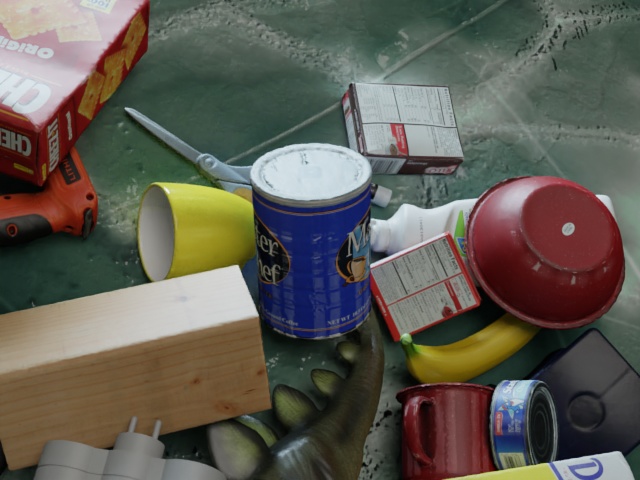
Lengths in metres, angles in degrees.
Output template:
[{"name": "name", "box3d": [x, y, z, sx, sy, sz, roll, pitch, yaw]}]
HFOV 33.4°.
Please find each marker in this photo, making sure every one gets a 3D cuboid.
[{"name": "marker", "box3d": [0.012, -0.063, 1.052, 0.121, 0.020, 0.020, 22, 60, -6]}]

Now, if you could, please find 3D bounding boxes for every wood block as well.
[{"name": "wood block", "box3d": [-0.151, 0.097, 0.838, 0.206, 0.090, 0.091, -12, 30, -10]}]

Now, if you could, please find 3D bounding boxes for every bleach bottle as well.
[{"name": "bleach bottle", "box3d": [0.166, -0.003, 1.047, 0.250, 0.068, 0.102, 5, 60, -12]}]

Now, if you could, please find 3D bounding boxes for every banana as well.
[{"name": "banana", "box3d": [0.149, 0.096, 0.989, 0.197, 0.070, 0.037, -16, 49, -34]}]

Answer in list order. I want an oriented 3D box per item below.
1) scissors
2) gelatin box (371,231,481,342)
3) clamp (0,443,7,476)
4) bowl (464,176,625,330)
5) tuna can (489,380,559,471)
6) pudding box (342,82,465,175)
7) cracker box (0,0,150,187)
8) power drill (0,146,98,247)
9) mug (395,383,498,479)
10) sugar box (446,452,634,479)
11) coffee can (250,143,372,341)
[{"name": "scissors", "box3d": [-0.089, -0.076, 1.030, 0.096, 0.016, 0.202, -37, 79, -31]}, {"name": "gelatin box", "box3d": [0.094, 0.042, 0.984, 0.089, 0.030, 0.073, -25, 93, 9]}, {"name": "clamp", "box3d": [-0.289, 0.223, 0.801, 0.120, 0.039, 0.171, -7, 70, -14]}, {"name": "bowl", "box3d": [0.219, -0.001, 0.991, 0.162, 0.055, 0.162, 5, 64, -10]}, {"name": "tuna can", "box3d": [0.176, 0.163, 0.912, 0.086, 0.034, 0.086, 17, 70, -58]}, {"name": "pudding box", "box3d": [0.085, -0.114, 1.091, 0.113, 0.039, 0.090, 1, 64, -20]}, {"name": "cracker box", "box3d": [-0.268, -0.161, 0.942, 0.164, 0.072, 0.213, 19, 46, 7]}, {"name": "power drill", "box3d": [-0.301, -0.043, 0.923, 0.187, 0.057, 0.184, -20, 70, -24]}, {"name": "mug", "box3d": [0.106, 0.171, 0.915, 0.117, 0.093, 0.081, 33, 52, -52]}, {"name": "sugar box", "box3d": [0.167, 0.228, 0.842, 0.176, 0.048, 0.093, -10, 55, -3]}, {"name": "coffee can", "box3d": [-0.006, 0.001, 0.925, 0.103, 0.140, 0.103, -1, 32, 1]}]
